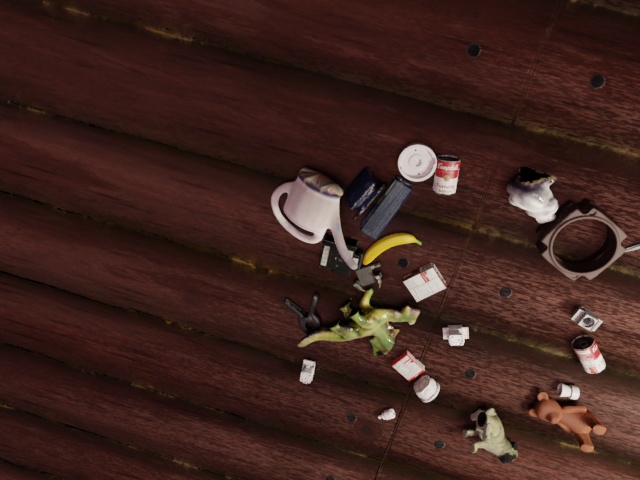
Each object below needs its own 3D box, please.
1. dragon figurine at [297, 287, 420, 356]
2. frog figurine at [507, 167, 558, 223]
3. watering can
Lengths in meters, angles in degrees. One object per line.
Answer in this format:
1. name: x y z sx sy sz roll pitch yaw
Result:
1. dragon figurine: 0.146 0.310 1.707 0.406 0.125 0.240 -36 110 22
2. frog figurine: 0.597 -0.109 1.447 0.138 0.125 0.156 13 129 41
3. watering can: 0.005 -0.078 1.552 0.350 0.105 0.220 33 117 16
